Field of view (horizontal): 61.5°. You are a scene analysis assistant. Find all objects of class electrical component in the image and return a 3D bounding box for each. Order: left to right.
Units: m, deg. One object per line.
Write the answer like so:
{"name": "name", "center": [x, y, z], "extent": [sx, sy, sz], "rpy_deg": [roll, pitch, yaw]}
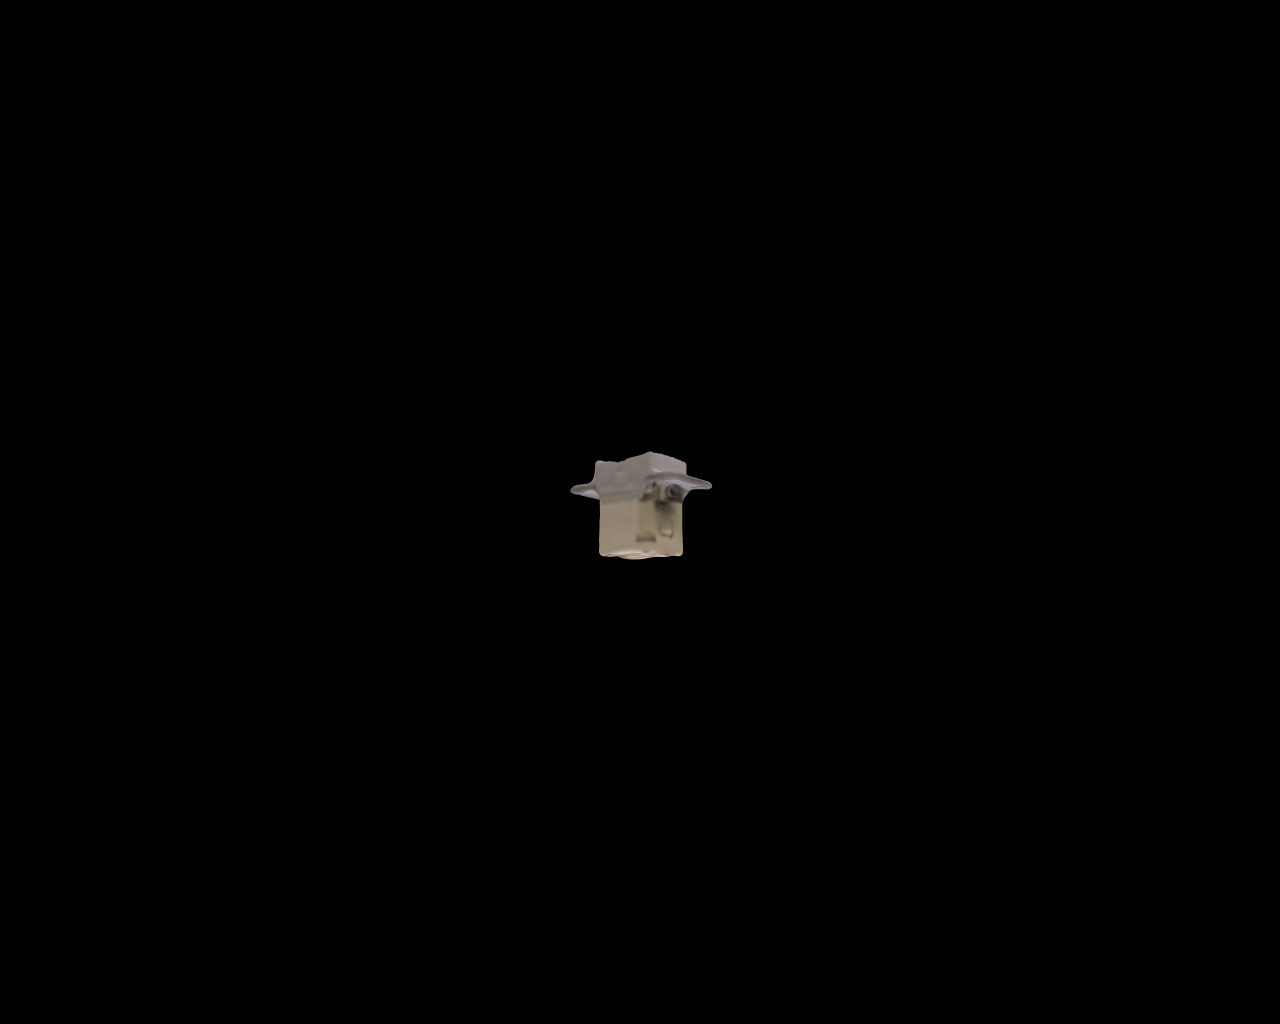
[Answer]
{"name": "electrical component", "center": [0.001, -0.003, 0.650], "extent": [0.081, 0.063, 0.042], "rpy_deg": [-8, -13, 39]}
